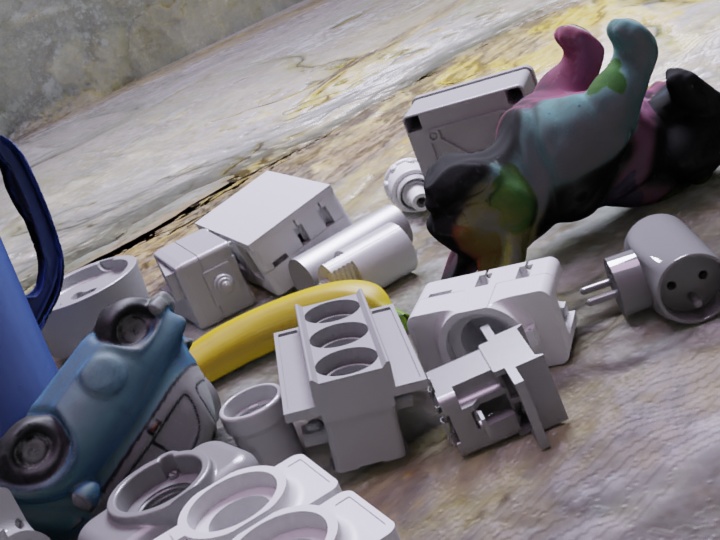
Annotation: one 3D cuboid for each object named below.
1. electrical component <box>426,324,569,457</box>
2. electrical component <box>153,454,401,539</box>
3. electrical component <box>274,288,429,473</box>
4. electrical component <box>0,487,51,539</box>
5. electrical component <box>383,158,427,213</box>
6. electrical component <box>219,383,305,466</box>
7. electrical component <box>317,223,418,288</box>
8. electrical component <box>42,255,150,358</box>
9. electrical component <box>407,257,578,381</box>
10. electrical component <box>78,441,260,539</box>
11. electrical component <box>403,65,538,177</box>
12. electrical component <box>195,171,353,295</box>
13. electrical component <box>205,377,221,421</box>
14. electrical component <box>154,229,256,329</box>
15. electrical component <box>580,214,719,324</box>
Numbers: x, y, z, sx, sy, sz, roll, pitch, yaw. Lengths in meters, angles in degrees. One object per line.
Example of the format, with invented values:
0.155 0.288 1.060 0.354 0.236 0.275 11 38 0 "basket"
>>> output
0.072 0.067 0.586 0.064 0.042 0.081 -23 18 1 "electrical component"
-0.076 0.159 0.467 0.186 0.060 0.105 -29 20 -20 "electrical component"
-0.006 0.064 0.635 0.079 0.063 0.121 -14 19 -3 "electrical component"
-0.216 0.129 0.503 0.060 0.186 0.105 -10 22 31 "electrical component"
0.050 -0.072 0.982 0.048 0.048 0.062 -22 26 -1 "electrical component"
-0.056 0.096 0.635 0.040 0.046 0.040 -19 19 7 "electrical component"
0.000 0.000 0.839 0.081 0.043 0.043 -30 21 -22 "electrical component"
-0.238 0.038 0.960 0.108 0.060 0.108 -19 19 7 "electrical component"
0.080 0.033 0.654 0.089 0.050 0.055 -13 21 23 "electrical component"
-0.092 0.133 0.554 0.095 0.059 0.054 -33 22 -30 "electrical component"
0.106 -0.103 0.905 0.109 0.108 0.056 -12 24 24 "electrical component"
-0.075 -0.033 0.967 0.089 0.061 0.150 -38 23 -15 "electrical component"
-0.154 0.093 0.737 0.138 0.052 0.073 -10 22 27 "electrical component"
-0.137 0.009 0.930 0.061 0.061 0.096 -28 20 -17 "electrical component"
0.172 0.004 0.646 0.079 0.043 0.077 -20 19 6 "electrical component"
